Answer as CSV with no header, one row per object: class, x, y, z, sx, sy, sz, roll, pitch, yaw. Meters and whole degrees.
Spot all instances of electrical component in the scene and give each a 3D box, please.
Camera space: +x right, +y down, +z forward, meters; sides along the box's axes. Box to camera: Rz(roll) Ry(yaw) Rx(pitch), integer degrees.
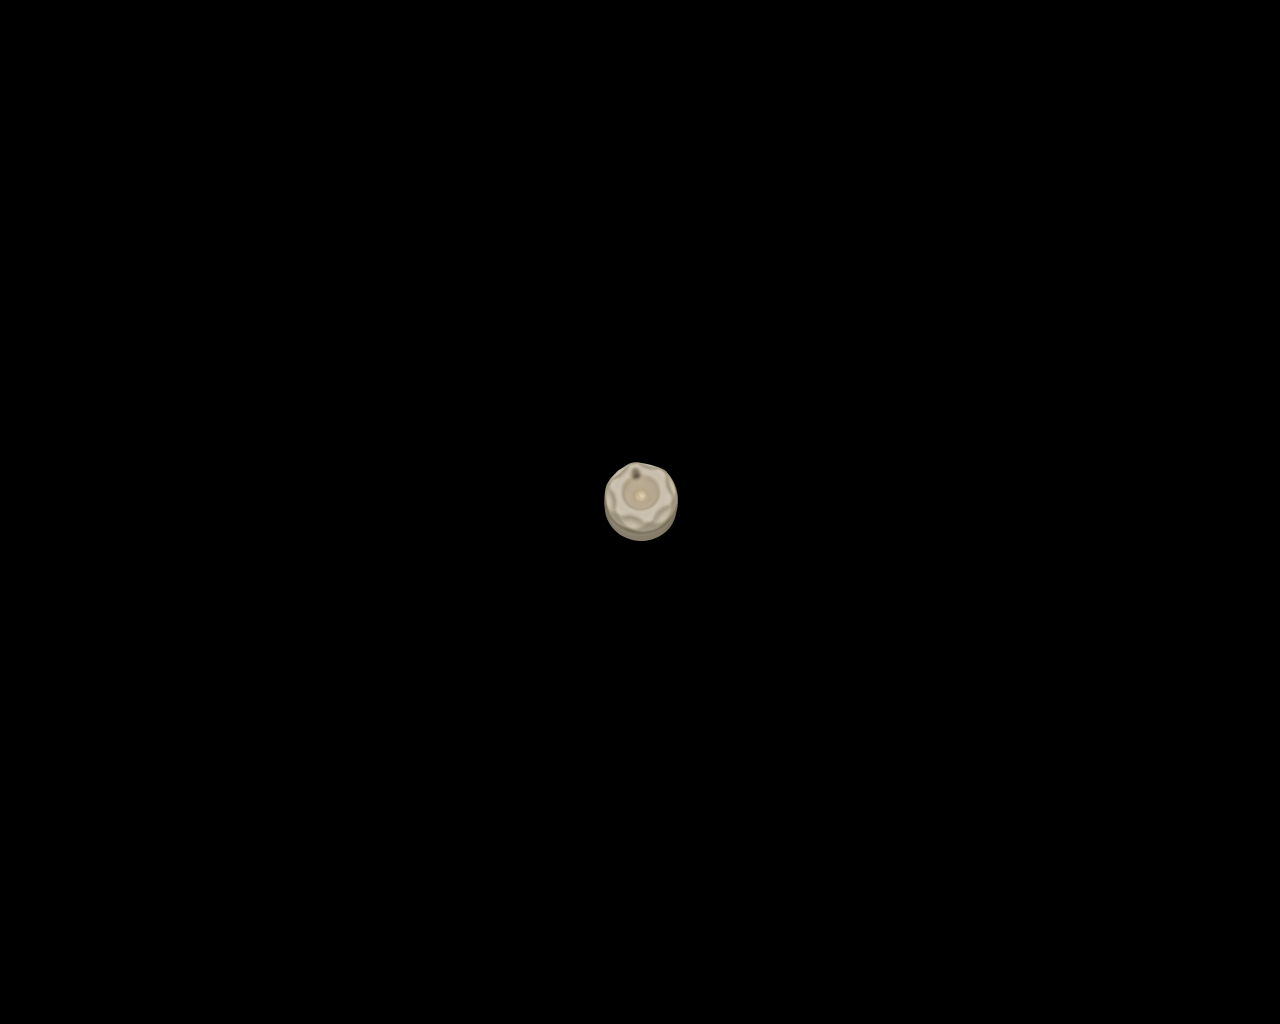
electrical component,0.001,-0.003,0.650,0.043,0.043,0.062,0,-18,0
